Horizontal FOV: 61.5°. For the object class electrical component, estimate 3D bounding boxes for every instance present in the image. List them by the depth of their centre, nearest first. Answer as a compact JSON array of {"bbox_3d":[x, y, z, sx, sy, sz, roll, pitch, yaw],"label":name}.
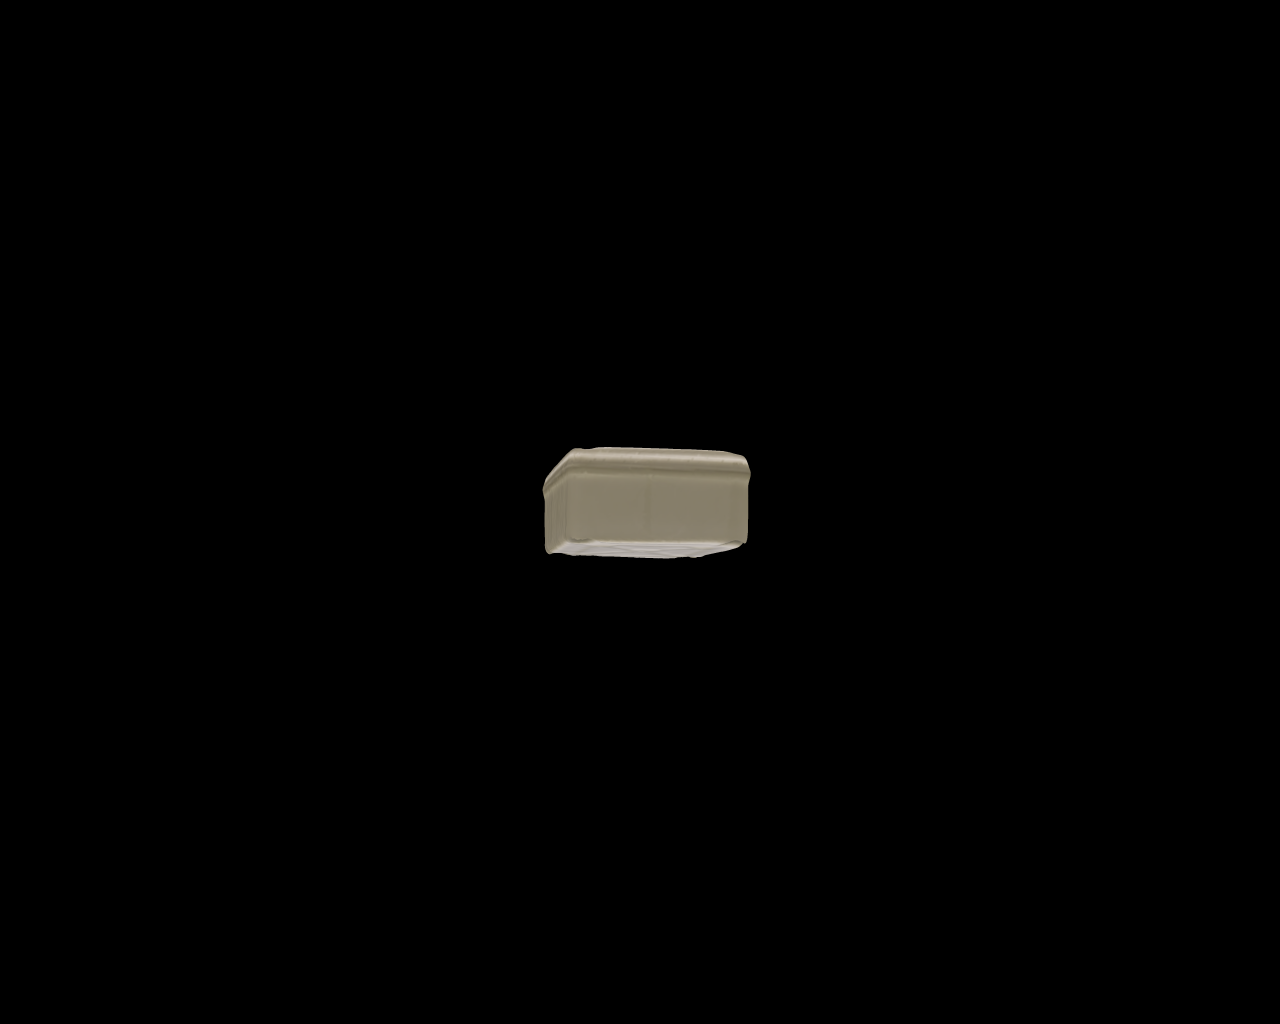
[{"bbox_3d":[0.001,-0.003,0.650,0.109,0.056,0.108,2,-7,-14],"label":"electrical component"}]
